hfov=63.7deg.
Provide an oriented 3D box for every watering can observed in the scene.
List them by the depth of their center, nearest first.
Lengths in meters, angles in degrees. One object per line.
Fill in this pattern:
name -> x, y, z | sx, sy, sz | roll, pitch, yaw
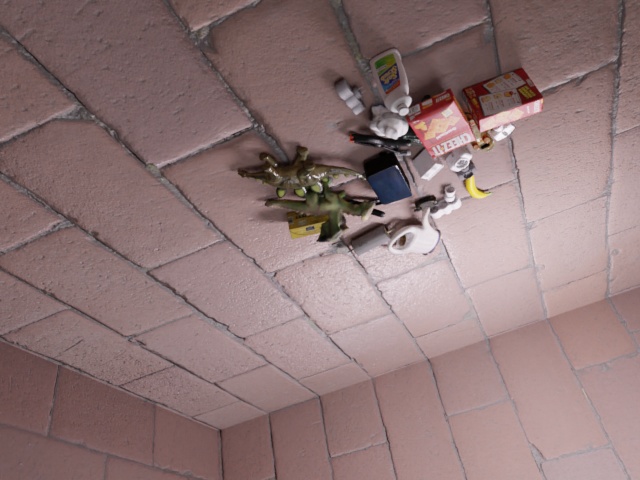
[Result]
watering can -> 0.446, -0.026, 2.280 | 0.224, 0.106, 0.341 | 9, 143, -27

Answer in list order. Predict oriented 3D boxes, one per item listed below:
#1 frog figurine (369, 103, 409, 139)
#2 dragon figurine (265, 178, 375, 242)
frog figurine -> 0.237, -0.381, 1.734 | 0.137, 0.163, 0.120 | 8, 139, -24
dragon figurine -> 0.006, -0.099, 1.963 | 0.410, 0.248, 0.119 | -15, 146, 0
